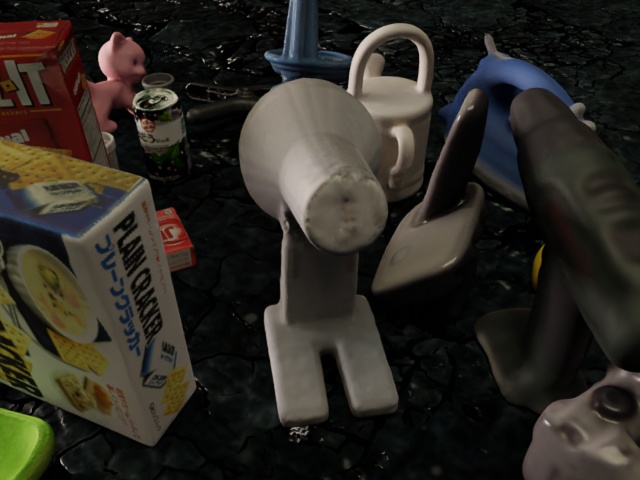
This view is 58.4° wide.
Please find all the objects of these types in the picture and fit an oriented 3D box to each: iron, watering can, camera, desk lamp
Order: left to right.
[{"bbox_3d":[0.004,0.002,0.460,0.118,0.214,0.203,-7,41,-9],"label":"desk lamp"},{"bbox_3d":[0.073,-0.152,0.654,0.101,0.194,0.172,-22,46,-24],"label":"watering can"},{"bbox_3d":[0.252,-0.133,0.675,0.119,0.141,0.257,-17,44,-19],"label":"iron"},{"bbox_3d":[0.236,0.148,0.379,0.143,0.101,0.136,-20,45,-22],"label":"camera"}]

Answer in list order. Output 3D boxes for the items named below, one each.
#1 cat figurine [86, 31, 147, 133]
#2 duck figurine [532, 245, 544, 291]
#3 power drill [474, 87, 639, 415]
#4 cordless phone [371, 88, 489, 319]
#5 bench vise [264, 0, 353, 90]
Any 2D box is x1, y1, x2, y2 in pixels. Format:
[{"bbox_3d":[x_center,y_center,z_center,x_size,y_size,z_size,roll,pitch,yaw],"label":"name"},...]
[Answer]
[{"bbox_3d":[-0.287,-0.229,0.796,0.067,0.118,0.128,21,45,22],"label":"cat figurine"},{"bbox_3d":[0.256,0.006,0.556,0.105,0.086,0.077,-31,50,-32],"label":"duck figurine"},{"bbox_3d":[0.182,0.023,0.441,0.075,0.208,0.229,-6,41,-7],"label":"power drill"},{"bbox_3d":[0.109,-0.034,0.524,0.094,0.185,0.148,13,42,14],"label":"cordless phone"},{"bbox_3d":[-0.011,-0.232,0.725,0.121,0.220,0.207,-1,41,-2],"label":"bench vise"}]
